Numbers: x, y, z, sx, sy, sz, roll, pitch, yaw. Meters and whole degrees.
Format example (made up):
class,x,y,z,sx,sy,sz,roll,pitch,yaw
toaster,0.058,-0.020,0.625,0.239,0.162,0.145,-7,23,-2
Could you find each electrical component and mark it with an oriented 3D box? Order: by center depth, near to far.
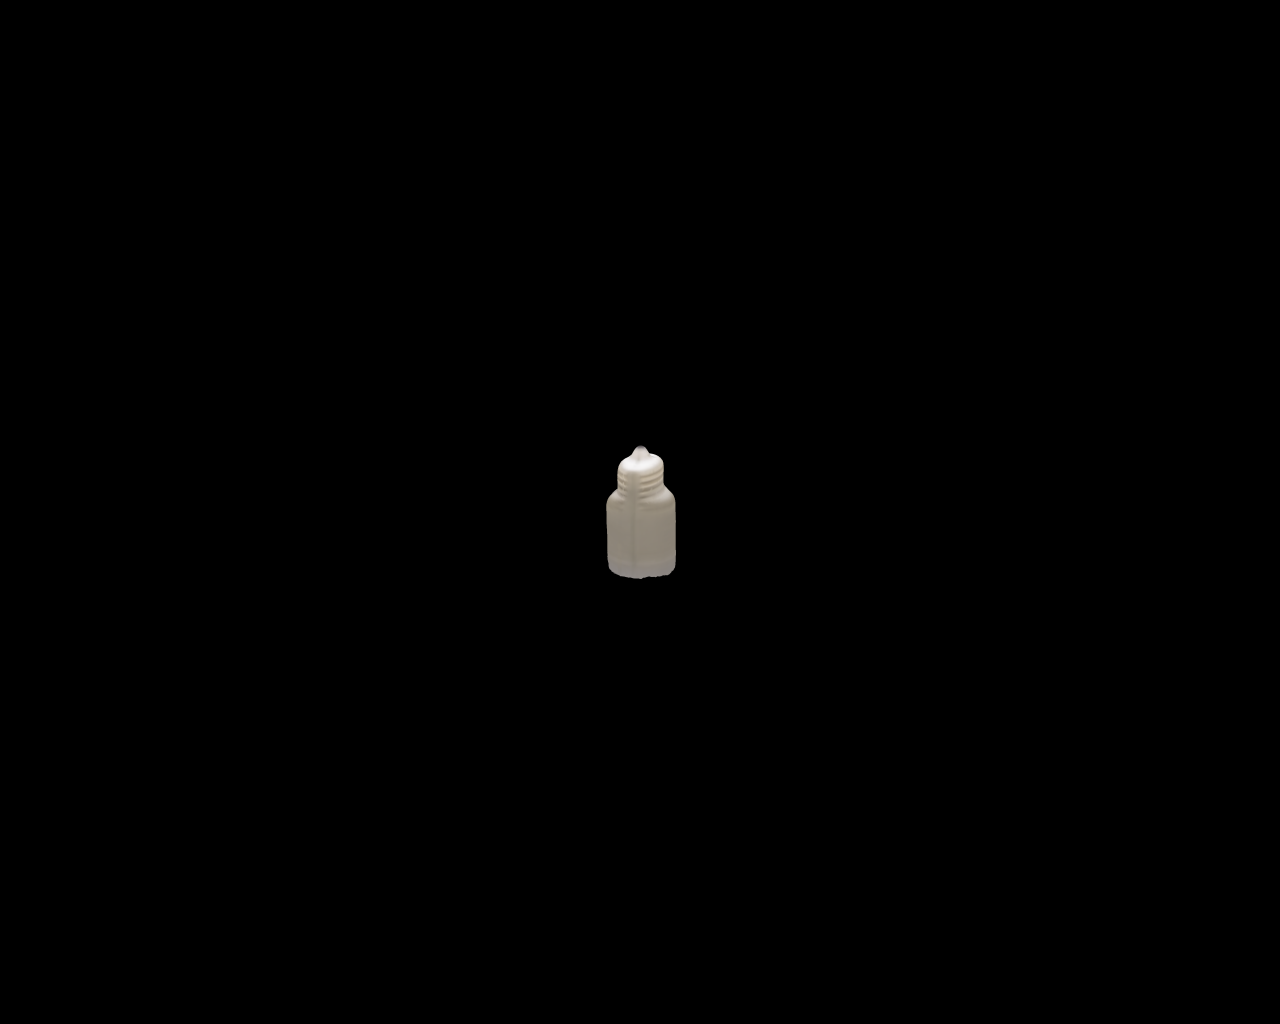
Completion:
class,x,y,z,sx,sy,sz,roll,pitch,yaw
electrical component,0.001,-0.003,0.650,0.043,0.080,0.043,0,19,0
